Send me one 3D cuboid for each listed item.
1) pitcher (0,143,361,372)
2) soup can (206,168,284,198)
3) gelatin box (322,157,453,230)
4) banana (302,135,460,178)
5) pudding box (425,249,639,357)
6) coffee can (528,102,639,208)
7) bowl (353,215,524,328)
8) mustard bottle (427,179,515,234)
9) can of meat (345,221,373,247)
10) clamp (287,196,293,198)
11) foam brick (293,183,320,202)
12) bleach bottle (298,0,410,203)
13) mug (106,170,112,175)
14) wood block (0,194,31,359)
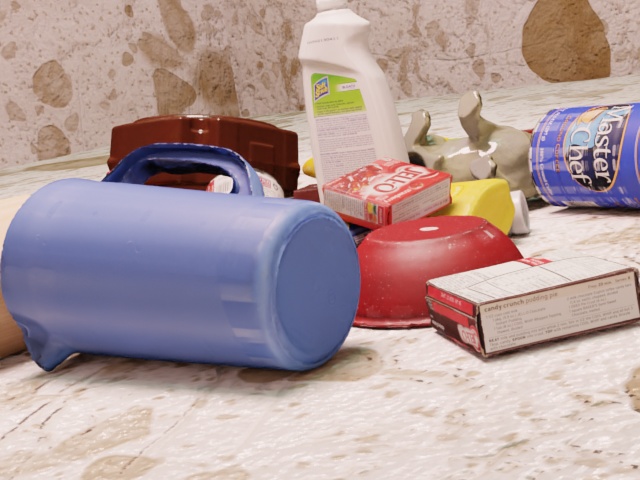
[{"bbox_3d":[-0.093,0.015,0.741,0.243,0.149,0.144,3,15,37],"label":"pitcher"},{"bbox_3d":[-0.061,-0.001,0.859,0.068,0.068,0.102,-8,47,6],"label":"soup can"},{"bbox_3d":[0.057,-0.039,0.897,0.073,0.030,0.089,19,32,38],"label":"gelatin box"},{"bbox_3d":[0.065,-0.092,1.224,0.198,0.037,0.069,-6,-7,18],"label":"banana"},{"bbox_3d":[0.135,0.039,0.687,0.113,0.039,0.090,-13,11,-12],"label":"pudding box"},{"bbox_3d":[0.288,-0.081,1.028,0.102,0.103,0.141,-16,12,-36],"label":"coffee can"},{"bbox_3d":[0.084,0.018,0.803,0.162,0.055,0.162,-8,10,1],"label":"bowl"},{"bbox_3d":[0.075,-0.016,0.978,0.192,0.058,0.096,-2,30,38],"label":"mustard bottle"},{"bbox_3d":[0.005,0.009,0.920,0.083,0.057,0.102,-21,16,-41],"label":"can of meat"},{"bbox_3d":[-0.081,-0.027,1.243,0.172,0.039,0.120,-9,3,28],"label":"clamp"},{"bbox_3d":[0.017,-0.036,1.168,0.078,0.051,0.052,-4,11,25],"label":"foam brick"},{"bbox_3d":[0.037,-0.123,1.060,0.103,0.251,0.068,-5,11,23],"label":"bleach bottle"},{"bbox_3d":[-0.189,-0.011,1.040,0.093,0.117,0.082,-17,7,-18],"label":"mug"},{"bbox_3d":[-0.295,0.044,0.804,0.205,0.091,0.090,-18,49,-41],"label":"wood block"}]
